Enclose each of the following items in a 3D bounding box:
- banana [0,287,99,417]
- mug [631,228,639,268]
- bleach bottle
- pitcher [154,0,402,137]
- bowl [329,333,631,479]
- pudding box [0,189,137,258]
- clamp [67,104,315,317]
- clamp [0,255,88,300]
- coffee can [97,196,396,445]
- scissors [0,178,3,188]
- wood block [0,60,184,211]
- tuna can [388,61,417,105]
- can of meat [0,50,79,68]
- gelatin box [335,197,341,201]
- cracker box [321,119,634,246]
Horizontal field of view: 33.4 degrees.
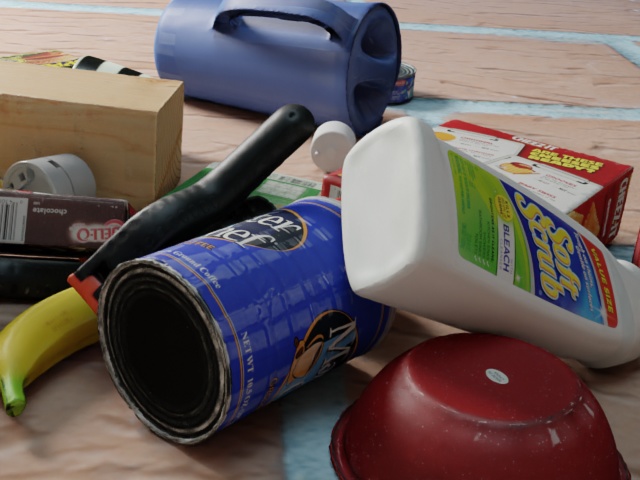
[{"bbox_3d":[-0.130,0.052,0.649,0.070,0.037,0.197,37,37,22],"label":"banana"},{"bbox_3d":[0.267,0.019,0.734,0.093,0.081,0.117,-7,26,-26],"label":"mug"},{"bbox_3d":[0.127,0.015,0.642,0.250,0.102,0.068,19,-32,-36],"label":"bleach bottle"},{"bbox_3d":[-0.050,-0.194,1.094,0.243,0.149,0.144,12,28,24],"label":"pitcher"},{"bbox_3d":[0.087,0.094,0.564,0.162,0.055,0.162,4,24,-2],"label":"bowl"},{"bbox_3d":[-0.180,-0.008,0.725,0.113,0.039,0.090,6,-7,-2],"label":"pudding box"},{"bbox_3d":[-0.075,-0.007,0.651,0.171,0.120,0.039,-36,68,-21],"label":"clamp"},{"bbox_3d":[-0.240,0.019,0.664,0.209,0.036,0.165,4,0,-35],"label":"clamp"},{"bbox_3d":[-0.038,0.041,0.603,0.103,0.103,0.140,23,30,35],"label":"coffee can"},{"bbox_3d":[-0.314,-0.061,0.836,0.202,0.016,0.096,36,27,26],"label":"scissors"},{"bbox_3d":[-0.224,-0.089,0.880,0.206,0.090,0.090,7,24,4],"label":"wood block"},{"bbox_3d":[0.065,-0.182,1.214,0.086,0.034,0.086,4,24,-2],"label":"tuna can"},{"bbox_3d":[-0.270,-0.153,1.061,0.101,0.057,0.084,-17,29,-41],"label":"can of meat"},{"bbox_3d":[0.045,-0.006,0.684,0.073,0.030,0.089,21,26,28],"label":"gelatin box"},{"bbox_3d":[0.123,-0.022,0.817,0.164,0.072,0.213,20,27,28],"label":"cracker box"}]
